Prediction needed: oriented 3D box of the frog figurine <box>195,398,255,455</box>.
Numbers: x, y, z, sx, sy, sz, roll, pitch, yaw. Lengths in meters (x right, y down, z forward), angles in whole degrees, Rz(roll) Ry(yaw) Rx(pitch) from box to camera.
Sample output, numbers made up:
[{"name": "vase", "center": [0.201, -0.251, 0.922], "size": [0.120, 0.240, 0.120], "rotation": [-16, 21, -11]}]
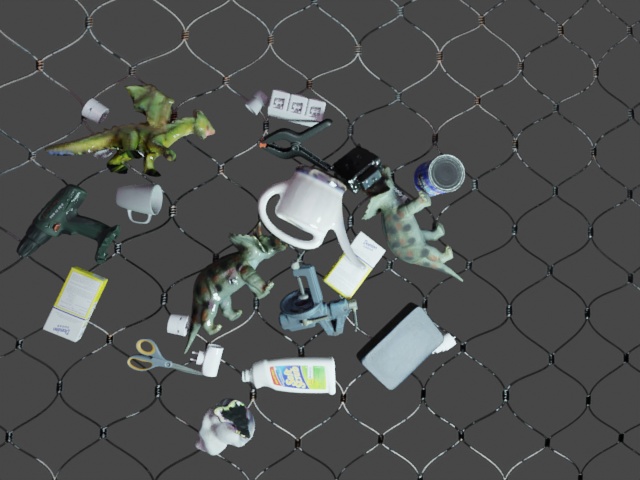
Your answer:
[{"name": "frog figurine", "center": [-0.257, 0.510, 1.387], "size": [0.137, 0.125, 0.156], "rotation": [29, 122, -14]}]

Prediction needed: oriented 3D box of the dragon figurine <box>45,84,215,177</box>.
[{"name": "dragon figurine", "center": [-0.489, -0.306, 1.373], "size": [0.410, 0.120, 0.247], "rotation": [7, 67, -14]}]

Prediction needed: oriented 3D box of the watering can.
[{"name": "watering can", "center": [0.004, -0.071, 1.420], "size": [0.347, 0.103, 0.225], "rotation": [26, 85, -2]}]
